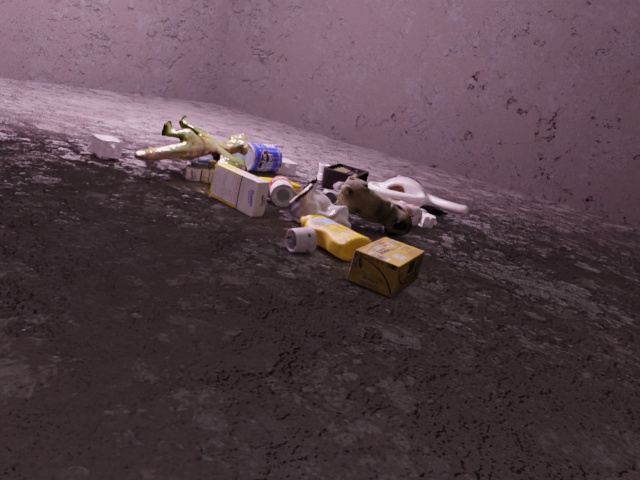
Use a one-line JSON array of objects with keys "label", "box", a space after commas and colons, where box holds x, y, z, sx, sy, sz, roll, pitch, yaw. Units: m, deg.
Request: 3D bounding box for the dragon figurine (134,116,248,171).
[{"label": "dragon figurine", "box": [-0.320, -0.246, 1.465, 0.243, 0.120, 0.418, 21, 29, 4]}]

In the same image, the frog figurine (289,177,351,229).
[{"label": "frog figurine", "box": [0.004, -0.066, 1.310, 0.159, 0.122, 0.138, 49, 4, -6]}]

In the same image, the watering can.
[{"label": "watering can", "box": [0.333, -0.152, 1.791, 0.348, 0.103, 0.227, 14, 15, 6]}]
